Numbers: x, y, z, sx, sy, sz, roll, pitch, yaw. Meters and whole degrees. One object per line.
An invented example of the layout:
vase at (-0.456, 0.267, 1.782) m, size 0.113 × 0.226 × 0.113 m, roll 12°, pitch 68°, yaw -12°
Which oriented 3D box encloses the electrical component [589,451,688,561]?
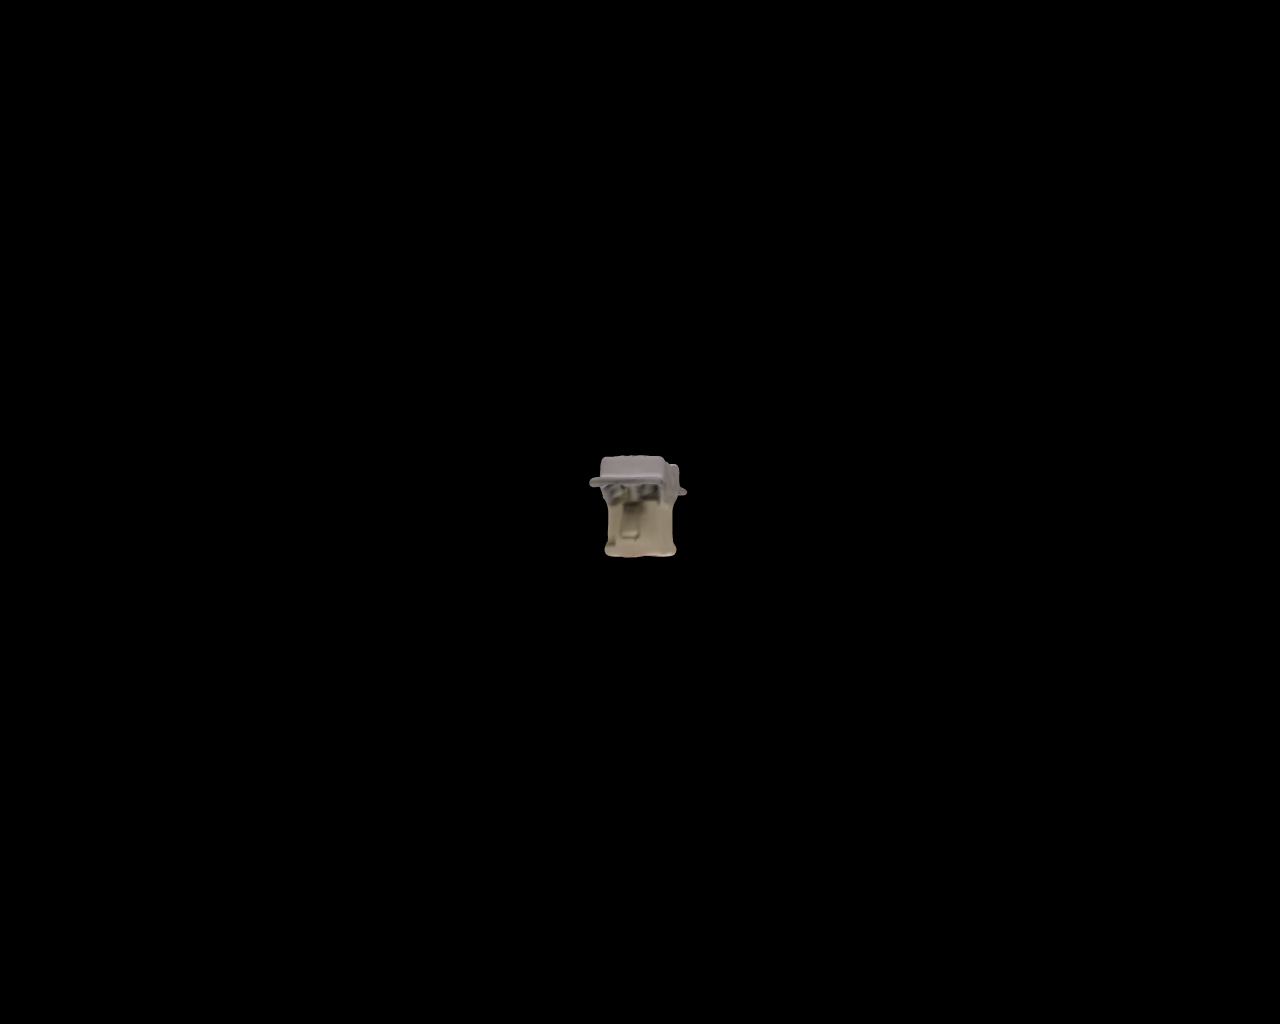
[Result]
electrical component at (0.001, -0.003, 0.650) m, size 0.042 × 0.063 × 0.081 m, roll -1°, pitch -5°, yaw 15°
